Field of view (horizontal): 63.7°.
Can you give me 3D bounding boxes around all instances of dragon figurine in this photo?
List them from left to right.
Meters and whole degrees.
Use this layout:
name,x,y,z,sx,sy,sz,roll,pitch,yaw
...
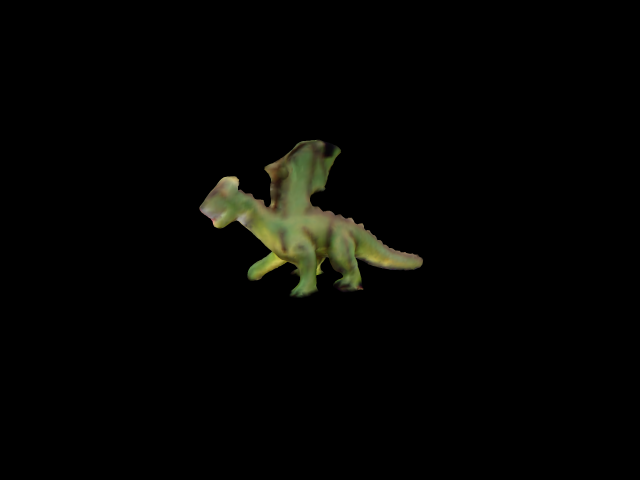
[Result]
name,x,y,z,sx,sy,sz,roll,pitch,yaw
dragon figurine,0.003,-0.043,0.850,0.412,0.240,0.123,-7,13,-28
